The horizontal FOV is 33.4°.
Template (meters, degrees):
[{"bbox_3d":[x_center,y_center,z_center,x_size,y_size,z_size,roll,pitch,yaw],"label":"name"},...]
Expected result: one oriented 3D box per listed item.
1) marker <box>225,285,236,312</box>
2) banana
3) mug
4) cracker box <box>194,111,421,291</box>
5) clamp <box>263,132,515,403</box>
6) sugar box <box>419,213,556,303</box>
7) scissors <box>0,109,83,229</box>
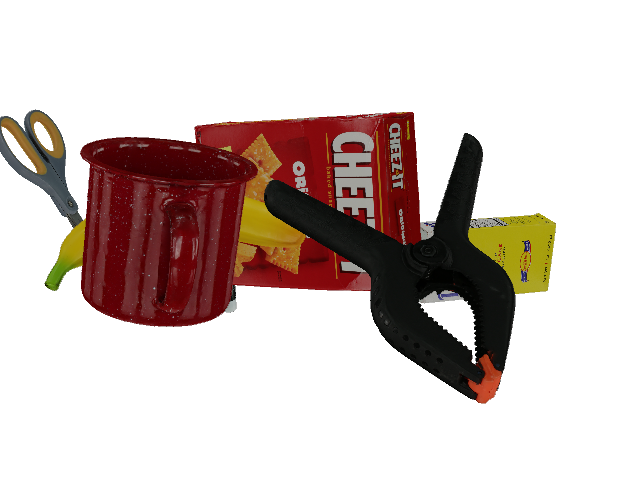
[{"bbox_3d":[-0.106,0.027,1.201,0.020,0.121,0.020,0,32,0],"label":"marker"},{"bbox_3d":[-0.113,-0.007,0.818,0.197,0.069,0.037,-12,-24,-3],"label":"banana"},{"bbox_3d":[-0.080,-0.001,0.560,0.093,0.081,0.117,2,18,-20],"label":"mug"},{"bbox_3d":[-0.014,-0.037,1.031,0.214,0.164,0.072,1,11,32],"label":"cracker box"},{"bbox_3d":[0.058,0.016,0.709,0.164,0.210,0.036,-10,-38,-9],"label":"clamp"},{"bbox_3d":[0.195,0.021,1.292,0.176,0.093,0.048,-6,20,-22],"label":"sugar box"},{"bbox_3d":[-0.255,-0.051,1.081,0.016,0.201,0.096,-24,27,27],"label":"scissors"}]
